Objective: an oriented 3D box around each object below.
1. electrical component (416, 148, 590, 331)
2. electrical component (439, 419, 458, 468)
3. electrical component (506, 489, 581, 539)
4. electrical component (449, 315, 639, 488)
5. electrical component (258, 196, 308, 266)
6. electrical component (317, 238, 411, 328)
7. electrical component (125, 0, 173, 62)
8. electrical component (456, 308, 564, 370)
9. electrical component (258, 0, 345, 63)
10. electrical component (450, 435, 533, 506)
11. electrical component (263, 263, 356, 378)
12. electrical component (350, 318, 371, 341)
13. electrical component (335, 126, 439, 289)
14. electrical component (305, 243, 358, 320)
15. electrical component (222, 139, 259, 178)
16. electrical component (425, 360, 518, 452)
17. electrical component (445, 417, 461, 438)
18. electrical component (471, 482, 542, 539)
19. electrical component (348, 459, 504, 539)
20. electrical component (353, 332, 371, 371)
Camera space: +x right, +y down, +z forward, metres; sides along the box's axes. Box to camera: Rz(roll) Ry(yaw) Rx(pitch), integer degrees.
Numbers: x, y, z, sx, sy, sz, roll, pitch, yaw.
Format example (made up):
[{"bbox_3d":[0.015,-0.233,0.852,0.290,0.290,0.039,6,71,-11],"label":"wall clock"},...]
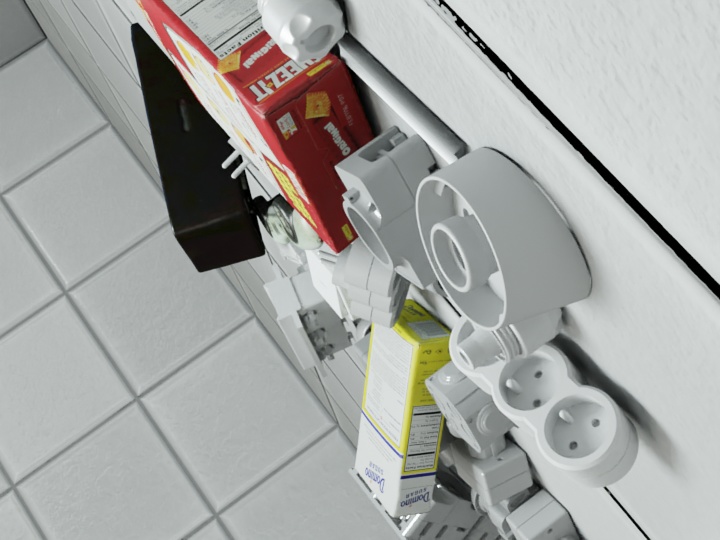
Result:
[{"bbox_3d":[0.076,-0.017,0.583,0.099,0.064,0.099,55,160,32],"label":"electrical component"},{"bbox_3d":[0.087,0.166,1.059,0.079,0.077,0.043,51,170,-1],"label":"electrical component"},{"bbox_3d":[0.186,0.261,0.998,0.076,0.047,0.083,43,165,52],"label":"electrical component"},{"bbox_3d":[0.120,0.082,0.678,0.138,0.052,0.074,46,-177,40],"label":"electrical component"},{"bbox_3d":[-0.060,-0.049,1.073,0.061,0.061,0.096,57,170,-13],"label":"electrical component"},{"bbox_3d":[0.000,0.000,0.885,0.074,0.052,0.138,19,163,9],"label":"electrical component"},{"bbox_3d":[-0.169,-0.244,0.936,0.108,0.056,0.108,49,169,30],"label":"electrical component"},{"bbox_3d":[0.087,0.035,0.641,0.043,0.062,0.043,53,170,13],"label":"electrical component"},{"bbox_3d":[-0.041,-0.158,0.646,0.062,0.043,0.043,52,170,23],"label":"electrical component"},{"bbox_3d":[0.118,0.165,1.000,0.066,0.047,0.076,37,147,61],"label":"electrical component"},{"bbox_3d":[-0.049,0.049,1.113,0.121,0.063,0.078,70,176,-59],"label":"electrical component"},{"bbox_3d":[0.013,0.052,1.122,0.066,0.048,0.055,62,176,-37],"label":"electrical component"},{"bbox_3d":[0.027,-0.038,0.696,0.089,0.056,0.050,59,170,-25],"label":"electrical component"},{"bbox_3d":[-0.014,-0.006,0.997,0.061,0.061,0.096,48,169,32],"label":"electrical component"},{"bbox_3d":[-0.087,-0.112,0.925,0.077,0.079,0.044,45,-178,43],"label":"electrical component"},{"bbox_3d":[0.095,0.105,0.880,0.080,0.051,0.080,52,170,13],"label":"electrical component"},{"bbox_3d":[0.092,0.116,0.967,0.062,0.048,0.048,60,177,45],"label":"electrical component"},{"bbox_3d":[0.145,0.225,1.044,0.057,0.058,0.078,39,162,49],"label":"electrical component"},{"bbox_3d":[0.092,0.236,1.132,0.186,0.060,0.105,23,-163,-46],"label":"electrical component"},{"bbox_3d":[0.043,0.099,1.087,0.061,0.062,0.096,43,166,49],"label":"electrical component"}]
